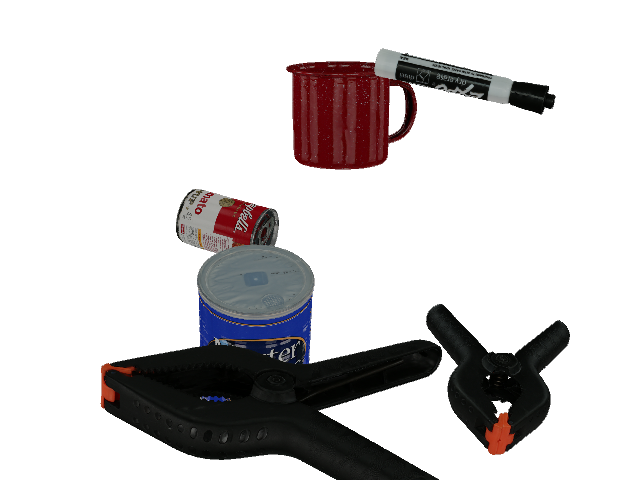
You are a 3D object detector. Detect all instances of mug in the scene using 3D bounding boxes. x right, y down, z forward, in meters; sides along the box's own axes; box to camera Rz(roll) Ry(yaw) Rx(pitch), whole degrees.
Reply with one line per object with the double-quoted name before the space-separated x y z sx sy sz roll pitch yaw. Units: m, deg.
"mug" 0.028 -0.109 0.914 0.117 0.081 0.093 -7 17 -23

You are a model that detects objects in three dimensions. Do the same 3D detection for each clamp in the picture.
"clamp" -0.021 0.092 0.624 0.210 0.036 0.164 9 24 7
"clamp" 0.152 0.106 0.852 0.120 0.039 0.171 -2 32 0

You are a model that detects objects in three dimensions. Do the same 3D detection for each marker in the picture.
"marker" 0.096 -0.105 0.709 0.121 0.020 0.020 16 4 15

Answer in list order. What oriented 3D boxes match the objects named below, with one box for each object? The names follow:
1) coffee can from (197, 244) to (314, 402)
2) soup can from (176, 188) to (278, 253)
"coffee can" -0.059 0.089 0.970 0.103 0.140 0.103 2 35 -1
"soup can" -0.108 -0.017 1.246 0.102 0.068 0.068 16 6 20
